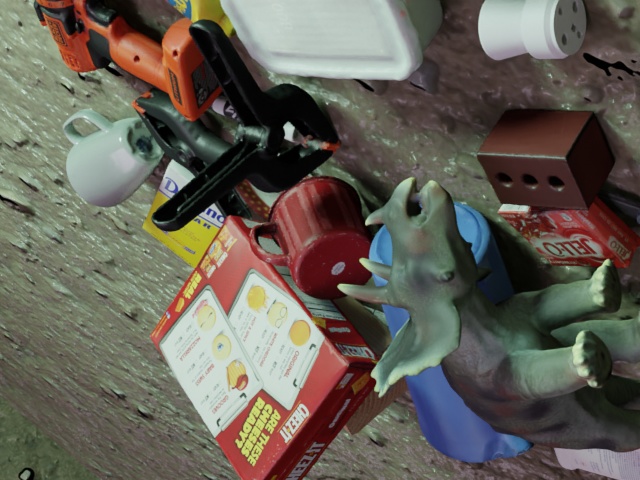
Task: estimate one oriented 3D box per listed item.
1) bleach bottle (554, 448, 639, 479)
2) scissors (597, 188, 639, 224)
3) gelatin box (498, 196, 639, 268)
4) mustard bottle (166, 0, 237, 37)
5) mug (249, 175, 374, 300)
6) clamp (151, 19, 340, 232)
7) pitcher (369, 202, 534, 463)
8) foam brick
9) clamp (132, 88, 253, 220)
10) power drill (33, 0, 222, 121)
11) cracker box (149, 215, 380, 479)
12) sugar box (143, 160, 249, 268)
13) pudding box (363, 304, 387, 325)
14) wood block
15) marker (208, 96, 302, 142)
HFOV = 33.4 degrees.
[{"bbox_3d":[0.344,0.204,0.984,0.251,0.068,0.102,14,149,32],"label":"bleach bottle"},{"bbox_3d":[0.255,-0.022,0.773,0.202,0.016,0.096,32,155,7],"label":"scissors"},{"bbox_3d":[0.193,-0.010,0.830,0.073,0.030,0.089,40,163,-22],"label":"gelatin box"},{"bbox_3d":[-0.119,-0.221,0.842,0.191,0.058,0.096,36,170,-3],"label":"mustard bottle"},{"bbox_3d":[-0.006,0.001,0.981,0.081,0.117,0.093,-113,27,-50],"label":"mug"},{"bbox_3d":[-0.052,-0.096,0.883,0.036,0.209,0.165,20,108,33],"label":"clamp"},{"bbox_3d":[0.122,0.078,0.986,0.149,0.144,0.242,3,136,28],"label":"pitcher"},{"bbox_3d":[0.165,-0.060,0.780,0.078,0.051,0.053,7,141,44],"label":"foam brick"},{"bbox_3d":[-0.116,-0.092,1.045,0.171,0.039,0.120,45,147,5],"label":"clamp"},{"bbox_3d":[-0.179,-0.197,0.960,0.188,0.057,0.184,29,156,20],"label":"power drill"},{"bbox_3d":[-0.055,0.107,1.022,0.071,0.164,0.214,10,-149,-49],"label":"cracker box"},{"bbox_3d":[-0.138,-0.032,1.187,0.093,0.048,0.176,37,154,-1],"label":"sugar box"},{"bbox_3d":[0.033,0.124,1.160,0.090,0.113,0.039,19,154,31],"label":"pudding box"},{"bbox_3d":[-0.007,0.093,1.111,0.206,0.090,0.090,40,163,38],"label":"wood block"},{"bbox_3d":[-0.070,-0.119,0.997,0.121,0.020,0.020,23,150,25],"label":"marker"}]
